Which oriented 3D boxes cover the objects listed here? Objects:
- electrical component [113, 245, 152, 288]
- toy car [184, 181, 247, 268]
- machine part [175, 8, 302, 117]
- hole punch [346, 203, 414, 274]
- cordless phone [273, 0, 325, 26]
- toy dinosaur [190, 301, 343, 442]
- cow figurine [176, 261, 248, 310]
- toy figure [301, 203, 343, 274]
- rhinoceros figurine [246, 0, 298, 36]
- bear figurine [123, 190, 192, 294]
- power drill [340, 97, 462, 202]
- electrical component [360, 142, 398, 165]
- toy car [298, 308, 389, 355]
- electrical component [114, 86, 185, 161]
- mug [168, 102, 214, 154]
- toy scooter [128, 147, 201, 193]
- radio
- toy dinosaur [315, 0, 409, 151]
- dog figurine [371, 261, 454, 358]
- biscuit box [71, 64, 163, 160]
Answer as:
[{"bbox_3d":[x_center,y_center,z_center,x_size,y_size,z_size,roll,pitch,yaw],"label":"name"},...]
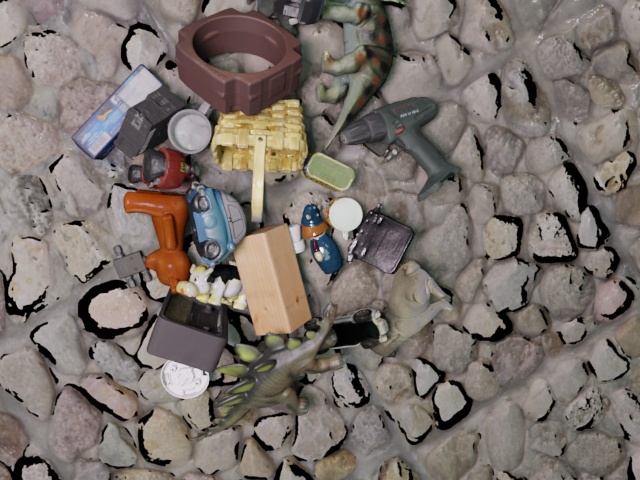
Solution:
[{"bbox_3d":[-0.388,0.050,1.107,0.063,0.021,0.094,-22,98,-5],"label":"electrical component"},{"bbox_3d":[-0.193,-0.035,1.022,0.103,0.109,0.161,-13,108,-21],"label":"toy car"},{"bbox_3d":[-0.150,-0.333,1.006,0.202,0.087,0.201,40,58,17],"label":"machine part"},{"bbox_3d":[0.135,0.006,1.147,0.116,0.092,0.142,29,95,17],"label":"hole punch"},{"bbox_3d":[-0.016,-0.501,0.973,0.089,0.146,0.184,17,89,-8],"label":"cordless phone"},{"bbox_3d":[-0.107,0.283,1.082,0.198,0.105,0.471,17,122,-31],"label":"toy dinosaur"},{"bbox_3d":[-0.207,0.082,1.073,0.068,0.167,0.098,12,83,35],"label":"cow figurine"},{"bbox_3d":[-0.002,-0.003,1.130,0.058,0.064,0.154,-23,99,10],"label":"toy figure"},{"bbox_3d":[-0.089,-0.495,1.066,0.112,0.073,0.190,-12,96,-17],"label":"rhinoceros figurine"},{"bbox_3d":[-0.316,0.003,1.067,0.132,0.120,0.195,7,101,-4],"label":"bear figurine"},{"bbox_3d":[0.173,-0.181,1.086,0.232,0.086,0.207,-35,83,-28],"label":"power drill"},{"bbox_3d":[0.126,-0.207,1.133,0.102,0.045,0.078,42,91,-10],"label":"electrical component"},{"bbox_3d":[0.047,0.190,1.125,0.202,0.056,0.073,-13,100,25],"label":"toy car"},{"bbox_3d":[-0.320,-0.227,1.029,0.058,0.134,0.115,44,132,-7],"label":"electrical component"},{"bbox_3d":[-0.243,-0.221,1.052,0.081,0.107,0.109,24,94,-8],"label":"mug"},{"bbox_3d":[-0.284,-0.129,1.040,0.135,0.184,0.075,6,85,-33],"label":"toy scooter"},{"bbox_3d":[-0.248,0.165,1.034,0.131,0.230,0.073,22,97,-13],"label":"radio"},{"bbox_3d":[0.088,-0.388,1.079,0.192,0.131,0.404,-3,103,-6],"label":"toy dinosaur"},{"bbox_3d":[0.161,0.148,1.123,0.190,0.121,0.172,-40,120,-2],"label":"dog figurine"},{"bbox_3d":[-0.392,-0.247,1.054,0.059,0.063,0.202,44,90,-10],"label":"biscuit box"}]
